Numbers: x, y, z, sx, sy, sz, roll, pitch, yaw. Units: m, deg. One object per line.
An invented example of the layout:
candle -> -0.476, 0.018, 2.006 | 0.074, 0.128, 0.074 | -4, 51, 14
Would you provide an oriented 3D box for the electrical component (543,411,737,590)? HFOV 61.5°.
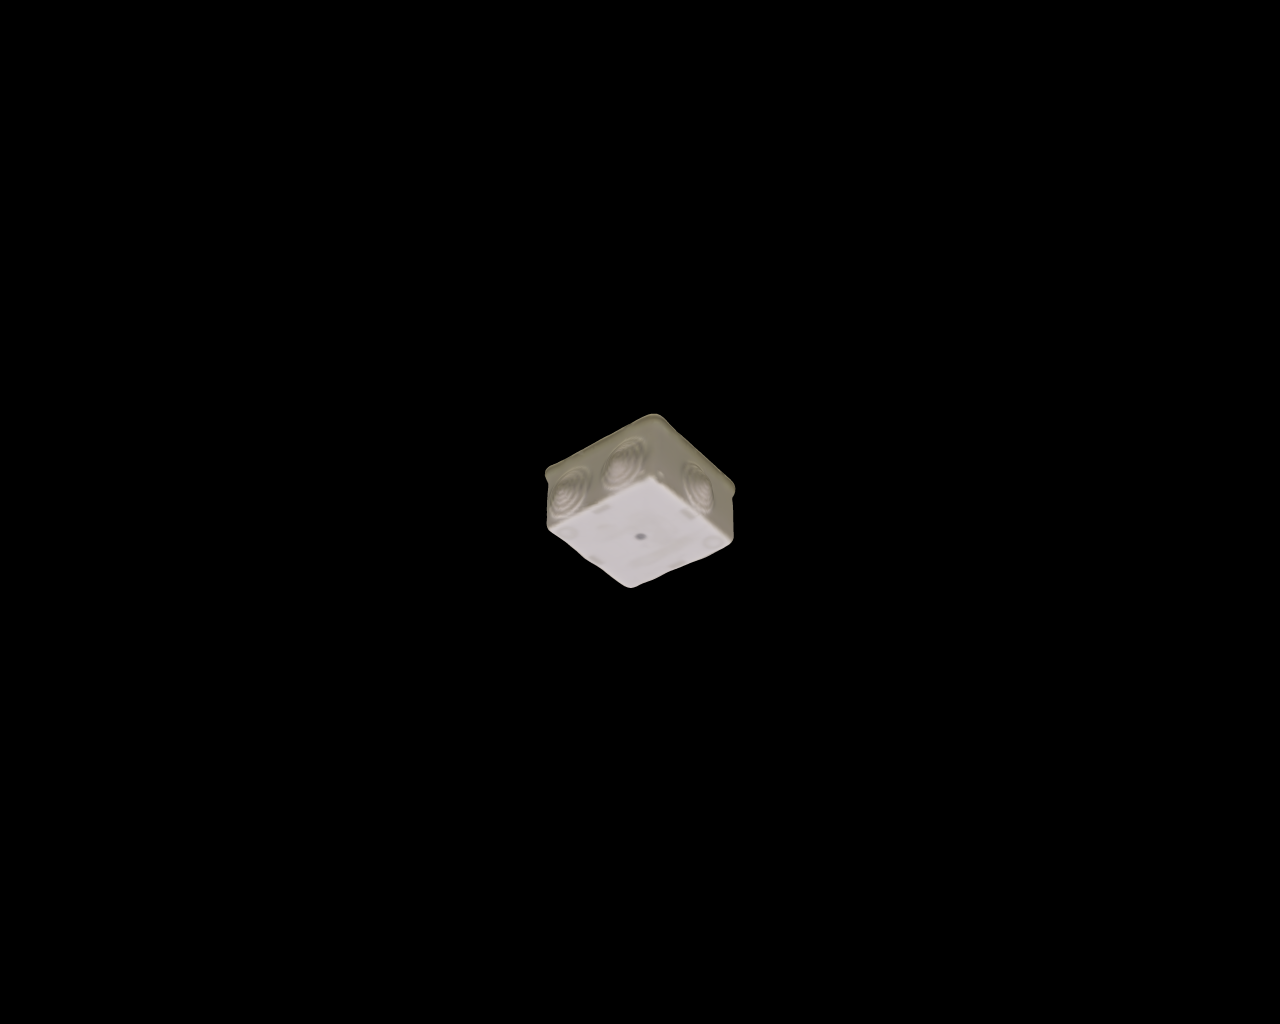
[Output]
electrical component -> 0.001, -0.003, 0.650 | 0.099, 0.048, 0.099 | -25, -45, 28
